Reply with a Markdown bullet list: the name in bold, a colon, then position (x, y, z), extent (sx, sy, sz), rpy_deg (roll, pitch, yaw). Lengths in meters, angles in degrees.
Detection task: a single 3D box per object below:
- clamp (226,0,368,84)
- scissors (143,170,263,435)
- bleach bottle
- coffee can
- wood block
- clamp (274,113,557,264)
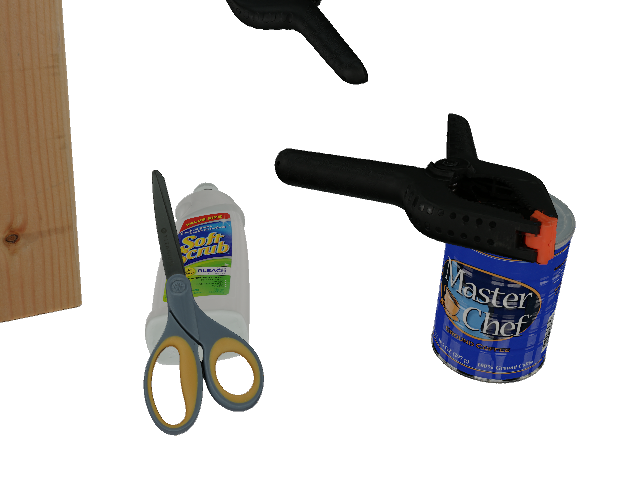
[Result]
- **clamp**: position (-0.005, -0.197, 0.830), extent (0.172, 0.120, 0.039), rpy_deg (31, -25, 20)
- **scissors**: position (-0.087, 0.044, 0.794), extent (0.096, 0.202, 0.016), rpy_deg (4, -18, -4)
- **bleach bottle**: position (-0.127, 0.021, 1.117), extent (0.102, 0.068, 0.251), rpy_deg (-5, 37, -3)
- **coffee can**: position (0.153, 0.035, 0.910), extent (0.103, 0.140, 0.103), rpy_deg (3, 34, -2)
- **wood block**: position (-0.196, -0.063, 0.605), extent (0.090, 0.206, 0.090), rpy_deg (-11, 27, -27)
- **clamp**: position (0.075, -0.035, 0.716), extent (0.164, 0.036, 0.210), rpy_deg (-12, 28, -21)
